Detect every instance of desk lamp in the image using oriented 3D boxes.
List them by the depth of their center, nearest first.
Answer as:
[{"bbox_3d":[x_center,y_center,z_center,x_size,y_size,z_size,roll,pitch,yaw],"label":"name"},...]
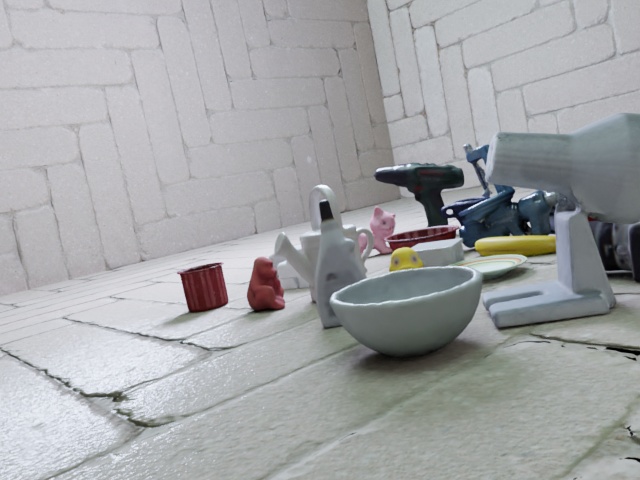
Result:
[{"bbox_3d":[0.276,-0.027,0.644,0.203,0.213,0.118,-10,6,8],"label":"desk lamp"}]

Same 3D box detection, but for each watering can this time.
[{"bbox_3d":[0.010,0.004,0.980,0.173,0.194,0.100,-16,8,-44],"label":"watering can"}]

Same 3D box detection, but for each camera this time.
[{"bbox_3d":[0.406,-0.007,0.771,0.136,0.101,0.144,-6,8,43],"label":"camera"}]

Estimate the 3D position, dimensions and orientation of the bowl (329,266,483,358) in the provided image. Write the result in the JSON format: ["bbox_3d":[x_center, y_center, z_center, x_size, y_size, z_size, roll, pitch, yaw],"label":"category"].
[{"bbox_3d":[0.097,0.082,0.620,0.167,0.075,0.167,-11,5,1],"label":"bowl"}]

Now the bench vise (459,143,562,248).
[{"bbox_3d":[0.371,-0.098,1.154,0.207,0.220,0.122,-9,6,22],"label":"bench vise"}]

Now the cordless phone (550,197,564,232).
[{"bbox_3d":[0.508,-0.111,1.193,0.094,0.185,0.147,-13,6,-15],"label":"cordless phone"}]

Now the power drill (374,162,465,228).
[{"bbox_3d":[0.270,-0.105,1.505,0.229,0.208,0.076,-10,6,9],"label":"power drill"}]

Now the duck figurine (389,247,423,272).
[{"bbox_3d":[0.125,0.052,0.813,0.077,0.086,0.104,-10,6,7],"label":"duck figurine"}]

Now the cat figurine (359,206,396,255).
[{"bbox_3d":[0.134,-0.022,1.397,0.128,0.118,0.067,-12,6,-7],"label":"cat figurine"}]

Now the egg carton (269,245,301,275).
[{"bbox_3d":[-0.044,0.048,1.292,0.150,0.069,0.107,-10,6,10],"label":"egg carton"}]

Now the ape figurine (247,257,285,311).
[{"bbox_3d":[-0.095,0.074,1.001,0.076,0.092,0.078,-8,6,31],"label":"ape figurine"}]

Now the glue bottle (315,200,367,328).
[{"bbox_3d":[0.023,0.030,0.788,0.078,0.173,0.037,-11,6,3],"label":"glue bottle"}]

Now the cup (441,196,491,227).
[{"bbox_3d":[0.348,-0.047,1.343,0.117,0.095,0.091,-11,6,1],"label":"cup"}]
